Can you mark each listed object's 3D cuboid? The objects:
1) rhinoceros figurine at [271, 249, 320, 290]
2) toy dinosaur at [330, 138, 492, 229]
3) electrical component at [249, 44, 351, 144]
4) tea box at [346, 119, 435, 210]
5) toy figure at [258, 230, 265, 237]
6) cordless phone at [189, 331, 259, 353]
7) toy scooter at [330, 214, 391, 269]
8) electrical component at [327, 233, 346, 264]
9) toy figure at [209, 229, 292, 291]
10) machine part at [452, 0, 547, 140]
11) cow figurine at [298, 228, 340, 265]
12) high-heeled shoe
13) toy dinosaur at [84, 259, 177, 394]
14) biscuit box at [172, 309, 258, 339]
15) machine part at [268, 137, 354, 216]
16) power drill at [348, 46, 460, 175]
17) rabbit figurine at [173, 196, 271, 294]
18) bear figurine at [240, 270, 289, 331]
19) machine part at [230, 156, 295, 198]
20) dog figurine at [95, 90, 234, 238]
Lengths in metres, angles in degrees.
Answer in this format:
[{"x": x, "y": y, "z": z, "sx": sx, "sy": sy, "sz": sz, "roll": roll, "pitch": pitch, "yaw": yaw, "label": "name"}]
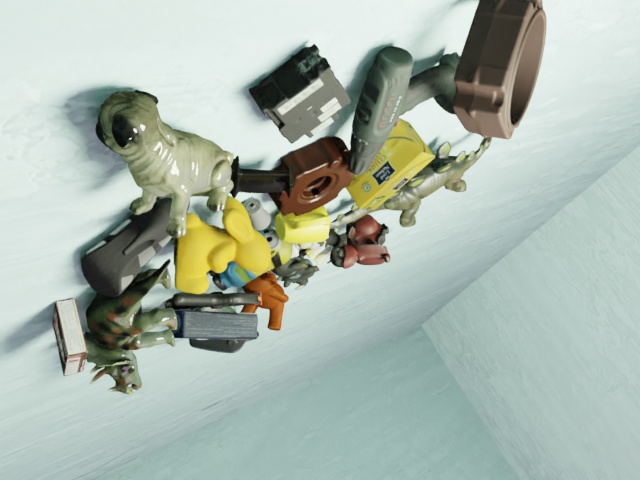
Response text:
[{"x": -0.063, "y": 0.075, "z": 1.343, "sx": 0.112, "sy": 0.073, "sz": 0.190, "roll": -34, "pitch": 159, "yaw": 6, "label": "rhinoceros figurine"}, {"x": 0.195, "y": -0.120, "z": 1.222, "sx": 0.471, "sy": 0.105, "sz": 0.198, "roll": -33, "pitch": 154, "yaw": 1, "label": "toy dinosaur"}, {"x": -0.023, "y": -0.202, "z": 0.775, "sx": 0.115, "sy": 0.058, "sz": 0.134, "roll": -32, "pitch": 160, "yaw": 8, "label": "electrical component"}, {"x": 0.126, "y": -0.147, "z": 1.057, "sx": 0.169, "sy": 0.098, "sz": 0.068, "roll": -43, "pitch": 157, "yaw": 25, "label": "tea box"}, {"x": -0.185, "y": 0.008, "z": 1.048, "sx": 0.154, "sy": 0.058, "sz": 0.064, "roll": -21, "pitch": 119, "yaw": -21, "label": "toy figure"}, {"x": -0.245, "y": 0.239, "z": 1.410, "sx": 0.147, "sy": 0.088, "sz": 0.184, "roll": 5, "pitch": 175, "yaw": 14, "label": "cordless phone"}, {"x": 0.114, "y": 0.007, "z": 1.271, "sx": 0.184, "sy": 0.135, "sz": 0.075, "roll": -59, "pitch": 149, "yaw": -42, "label": "toy scooter"}, {"x": 0.049, "y": 0.021, "z": 1.414, "sx": 0.078, "sy": 0.045, "sz": 0.102, "roll": -20, "pitch": 157, "yaw": -25, "label": "electrical component"}, {"x": -0.145, "y": 0.043, "z": 1.146, "sx": 0.180, "sy": 0.082, "sz": 0.089, "roll": -34, "pitch": 155, "yaw": 4, "label": "toy figure"}, {"x": 0.293, "y": -0.275, "z": 0.862, "sx": 0.201, "sy": 0.087, "sz": 0.201, "roll": 16, "pitch": 92, "yaw": -61, "label": "machine part"}, {"x": -0.002, "y": -0.003, "z": 1.256, "sx": 0.098, "sy": 0.068, "sz": 0.167, "roll": -38, "pitch": 162, "yaw": 4, "label": "cow figurine"}, {"x": -0.306, "y": 0.006, "z": 0.894, "sx": 0.249, "sy": 0.086, "sz": 0.145, "roll": -28, "pitch": -161, "yaw": 48, "label": "high-heeled shoe"}, {"x": -0.380, "y": 0.153, "z": 1.034, "sx": 0.192, "sy": 0.131, "sz": 0.404, "roll": -12, "pitch": 145, "yaw": -24, "label": "toy dinosaur"}, {"x": -0.236, "y": 0.191, "z": 1.204, "sx": 0.059, "sy": 0.063, "sz": 0.202, "roll": -12, "pitch": 163, "yaw": 44, "label": "biscuit box"}, {"x": -0.014, "y": -0.113, "z": 1.001, "sx": 0.179, "sy": 0.056, "sz": 0.179, "roll": -26, "pitch": 160, "yaw": -10, "label": "machine part"}, {"x": 0.144, "y": -0.224, "z": 0.906, "sx": 0.207, "sy": 0.086, "sz": 0.231, "roll": -19, "pitch": 145, "yaw": -20, "label": "power drill"}, {"x": -0.169, "y": 0.006, "z": 0.953, "sx": 0.173, "sy": 0.122, "sz": 0.162, "roll": 8, "pitch": 110, "yaw": -16, "label": "rabbit figurine"}, {"x": -0.144, "y": 0.135, "z": 1.284, "sx": 0.195, "sy": 0.120, "sz": 0.132, "roll": 66, "pitch": 40, "yaw": -75, "label": "bear figurine"}, {"x": -0.109, "y": -0.100, "z": 0.880, "sx": 0.139, "sy": 0.039, "sz": 0.084, "roll": 2, "pitch": 144, "yaw": -17, "label": "machine part"}, {"x": -0.187, "y": -0.124, "z": 0.695, "sx": 0.190, "sy": 0.121, "sz": 0.172, "roll": 91, "pitch": 25, "yaw": -47, "label": "dog figurine"}]
